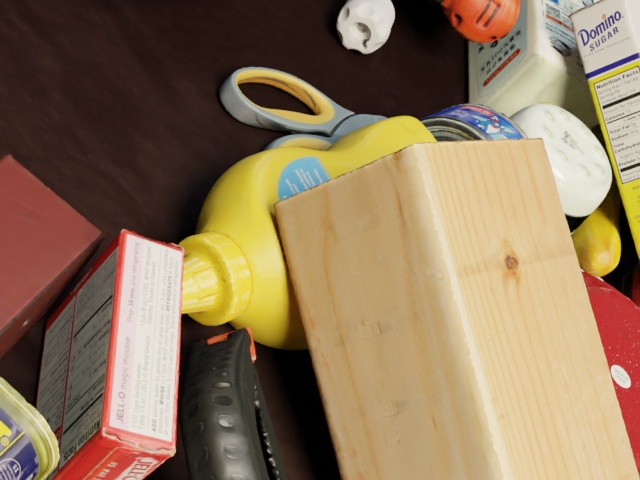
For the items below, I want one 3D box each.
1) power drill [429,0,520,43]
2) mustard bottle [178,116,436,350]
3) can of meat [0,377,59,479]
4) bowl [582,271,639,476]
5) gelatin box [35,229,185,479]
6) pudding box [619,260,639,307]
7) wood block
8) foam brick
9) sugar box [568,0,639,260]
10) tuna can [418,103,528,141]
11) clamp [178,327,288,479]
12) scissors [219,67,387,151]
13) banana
[{"bbox_3d":[0.045,-0.216,0.731,0.187,0.057,0.184,25,24,-16],"label":"power drill"},{"bbox_3d":[-0.004,0.001,0.517,0.191,0.058,0.096,-20,94,-47],"label":"mustard bottle"},{"bbox_3d":[-0.151,0.069,0.341,0.102,0.058,0.083,44,42,-1],"label":"can of meat"},{"bbox_3d":[0.135,0.076,0.551,0.161,0.055,0.162,18,60,-34],"label":"bowl"},{"bbox_3d":[-0.080,0.053,0.399,0.030,0.073,0.089,20,47,-28],"label":"gelatin box"},{"bbox_3d":[0.241,0.073,0.685,0.113,0.039,0.090,34,41,-9],"label":"pudding box"},{"bbox_3d":[0.063,0.069,0.448,0.090,0.090,0.206,-7,80,-44],"label":"wood block"},{"bbox_3d":[-0.130,0.015,0.406,0.051,0.053,0.078,41,40,-5],"label":"foam brick"},{"bbox_3d":[0.215,-0.062,0.670,0.093,0.048,0.176,-1,72,-51],"label":"sugar box"},{"bbox_3d":[0.079,-0.031,0.597,0.033,0.086,0.086,-24,74,-47],"label":"tuna can"},{"bbox_3d":[-0.021,0.122,0.388,0.036,0.164,0.210,-16,38,0],"label":"clamp"},{"bbox_3d":[0.032,-0.050,0.628,0.201,0.016,0.096,14,50,-32],"label":"scissors"},{"bbox_3d":[0.184,-0.037,0.710,0.037,0.069,0.197,8,49,12],"label":"banana"}]
